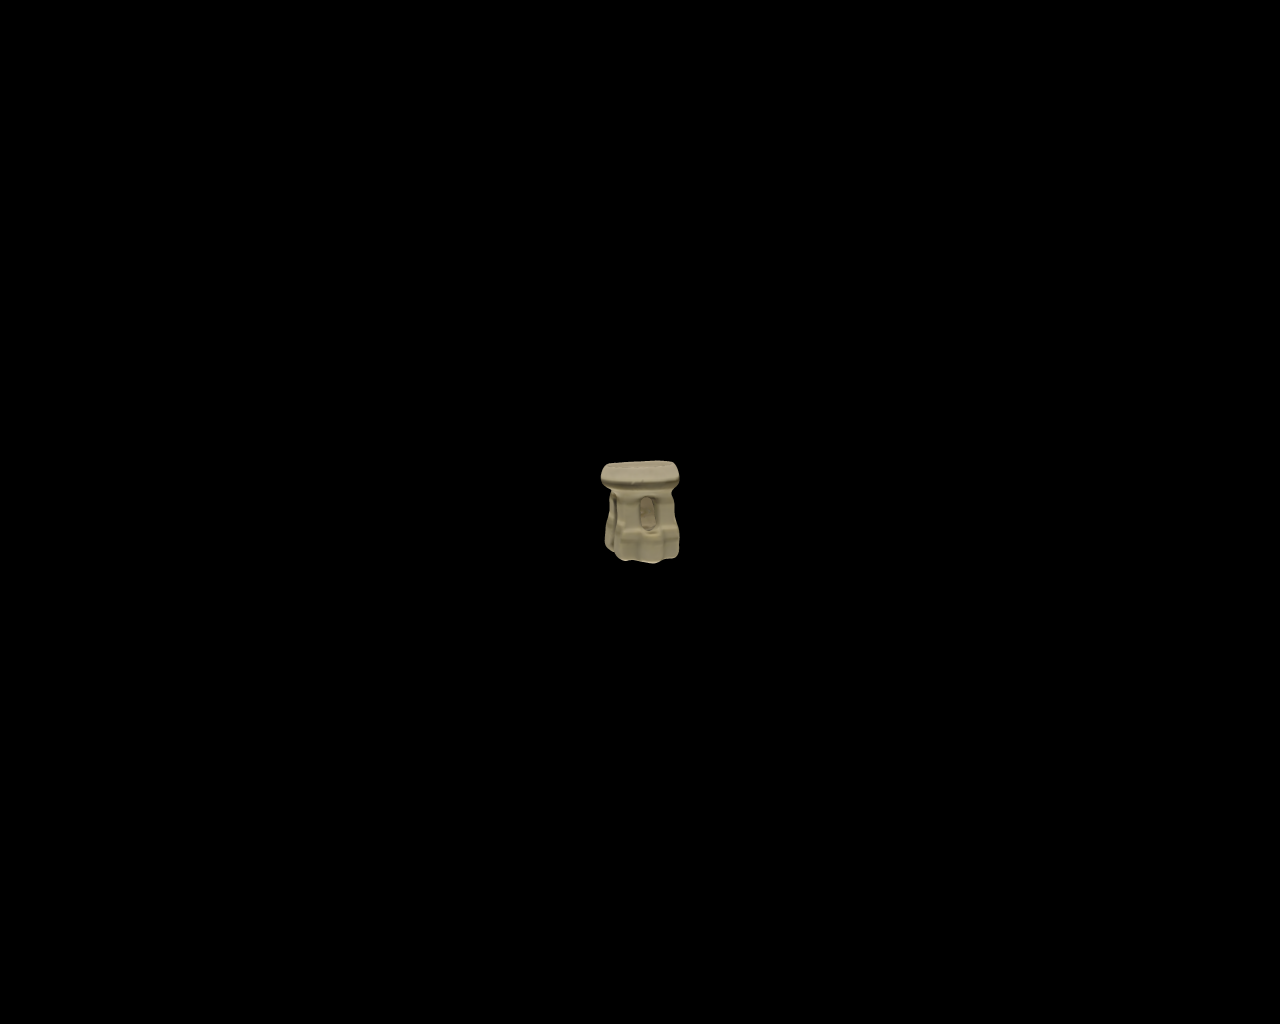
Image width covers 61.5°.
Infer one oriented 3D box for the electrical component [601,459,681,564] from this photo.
[{"bbox_3d":[0.001,-0.003,0.650,0.048,0.055,0.066,-3,10,-15],"label":"electrical component"}]
